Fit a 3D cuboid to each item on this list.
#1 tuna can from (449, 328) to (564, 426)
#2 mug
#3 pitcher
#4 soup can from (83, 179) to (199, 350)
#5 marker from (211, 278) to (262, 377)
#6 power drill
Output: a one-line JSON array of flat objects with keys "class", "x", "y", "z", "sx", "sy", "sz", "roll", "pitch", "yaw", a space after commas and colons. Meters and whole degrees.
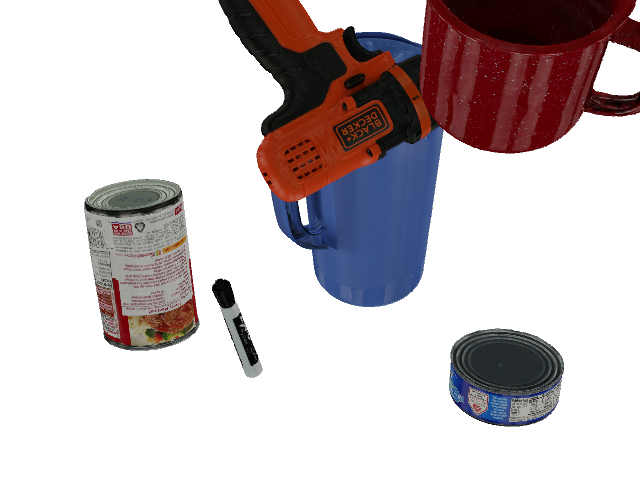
[{"class": "tuna can", "x": 0.142, "y": 0.105, "z": 0.820, "sx": 0.086, "sy": 0.034, "sz": 0.086, "roll": 0, "pitch": 28, "yaw": 0}, {"class": "mug", "x": 0.099, "y": -0.089, "z": 0.481, "sx": 0.117, "sy": 0.093, "sz": 0.081, "roll": 21, "pitch": -29, "yaw": 12}, {"class": "pitcher", "x": 0.036, "y": -0.051, "z": 0.964, "sx": 0.149, "sy": 0.243, "sz": 0.145, "roll": 2, "pitch": 44, "yaw": 4}, {"class": "soup can", "x": -0.124, "y": 0.016, "z": 0.739, "sx": 0.068, "sy": 0.102, "sz": 0.068, "roll": -4, "pitch": 21, "yaw": 1}, {"class": "marker", "x": -0.082, "y": 0.087, "z": 1.054, "sx": 0.020, "sy": 0.121, "sz": 0.020, "roll": -11, "pitch": 35, "yaw": 8}, {"class": "power drill", "x": 0.011, "y": -0.142, "z": 0.693, "sx": 0.184, "sy": 0.187, "sz": 0.057, "roll": -30, "pitch": 4, "yaw": -11}]
